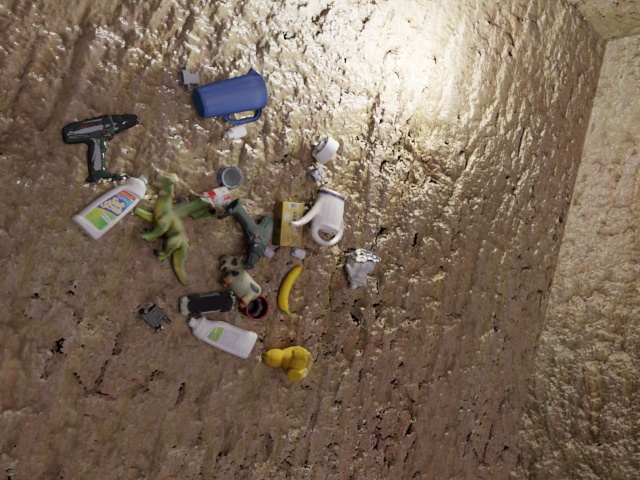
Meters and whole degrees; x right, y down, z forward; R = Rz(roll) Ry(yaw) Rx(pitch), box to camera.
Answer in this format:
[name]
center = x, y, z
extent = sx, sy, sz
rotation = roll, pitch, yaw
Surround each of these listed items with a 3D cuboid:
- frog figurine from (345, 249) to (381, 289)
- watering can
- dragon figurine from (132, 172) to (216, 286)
[frog figurine]
center = 0.165, 0.123, 2.158
extent = 0.138, 0.124, 0.156
rotation = -12, 135, -41
[watering can]
center = 0.006, -0.101, 1.998
extent = 0.345, 0.104, 0.226
rotation = 24, 75, -55
[dragon figurine]
center = -0.448, -0.049, 1.684
extent = 0.244, 0.124, 0.402
rotation = -32, 127, -9
